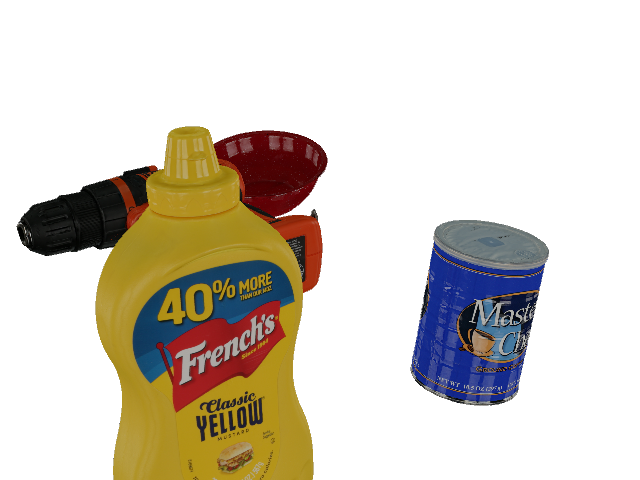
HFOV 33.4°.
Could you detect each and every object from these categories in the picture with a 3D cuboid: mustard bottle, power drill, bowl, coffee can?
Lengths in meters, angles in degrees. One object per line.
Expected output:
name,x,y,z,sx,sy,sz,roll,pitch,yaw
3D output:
mustard bottle,-0.053,0.042,0.493,0.096,0.192,0.058,-12,22,-25
power drill,-0.103,-0.006,0.770,0.184,0.057,0.188,-18,29,-32
bowl,-0.072,-0.074,1.312,0.162,0.055,0.162,-2,34,1
coffee can,0.143,0.064,0.974,0.103,0.140,0.103,7,21,-3
